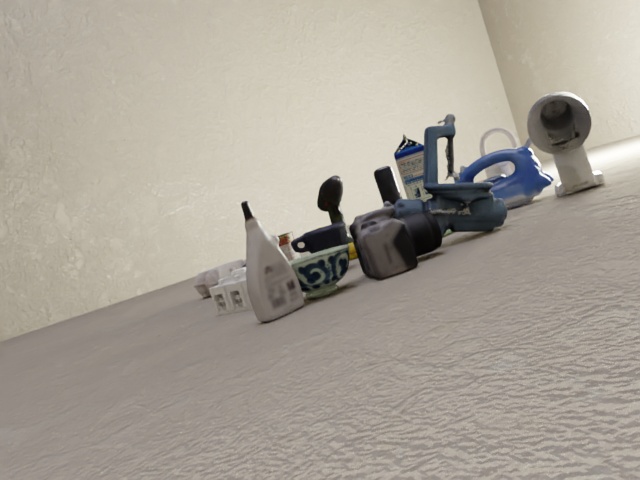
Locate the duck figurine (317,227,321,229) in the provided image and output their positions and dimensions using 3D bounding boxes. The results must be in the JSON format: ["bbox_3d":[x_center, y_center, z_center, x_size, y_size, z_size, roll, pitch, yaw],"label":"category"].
[{"bbox_3d":[0.014,0.006,1.558,0.078,0.086,0.104,-19,3,-28],"label":"duck figurine"}]

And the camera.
[{"bbox_3d":[0.124,-0.007,0.920,0.137,0.101,0.143,-18,3,-5],"label":"camera"}]

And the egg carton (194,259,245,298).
[{"bbox_3d":[-0.260,0.103,1.547,0.107,0.069,0.151,-16,4,40],"label":"egg carton"}]

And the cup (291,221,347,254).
[{"bbox_3d":[0.008,0.023,1.141,0.118,0.095,0.091,-19,3,-17],"label":"cup"}]

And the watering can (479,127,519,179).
[{"bbox_3d":[0.475,-0.196,1.473,0.101,0.194,0.173,-18,3,-3],"label":"watering can"}]

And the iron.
[{"bbox_3d":[0.397,-0.136,1.330,0.257,0.141,0.119,-16,3,27],"label":"iron"}]

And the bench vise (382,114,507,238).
[{"bbox_3d":[0.206,-0.100,1.007,0.207,0.220,0.121,-19,3,-13],"label":"bench vise"}]

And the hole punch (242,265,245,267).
[{"bbox_3d":[-0.156,0.063,1.450,0.101,0.091,0.109,-17,3,10],"label":"hole punch"}]

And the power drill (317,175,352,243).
[{"bbox_3d":[0.051,-0.075,1.646,0.076,0.208,0.229,-18,3,-12],"label":"power drill"}]

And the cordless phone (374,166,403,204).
[{"bbox_3d":[0.149,-0.085,1.453,0.147,0.185,0.094,-17,3,8],"label":"cordless phone"}]

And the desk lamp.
[{"bbox_3d":[0.512,-0.205,1.203,0.117,0.213,0.204,-17,3,24],"label":"desk lamp"}]

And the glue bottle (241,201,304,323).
[{"bbox_3d":[-0.080,0.026,0.822,0.078,0.173,0.037,-20,4,-42],"label":"glue bottle"}]
